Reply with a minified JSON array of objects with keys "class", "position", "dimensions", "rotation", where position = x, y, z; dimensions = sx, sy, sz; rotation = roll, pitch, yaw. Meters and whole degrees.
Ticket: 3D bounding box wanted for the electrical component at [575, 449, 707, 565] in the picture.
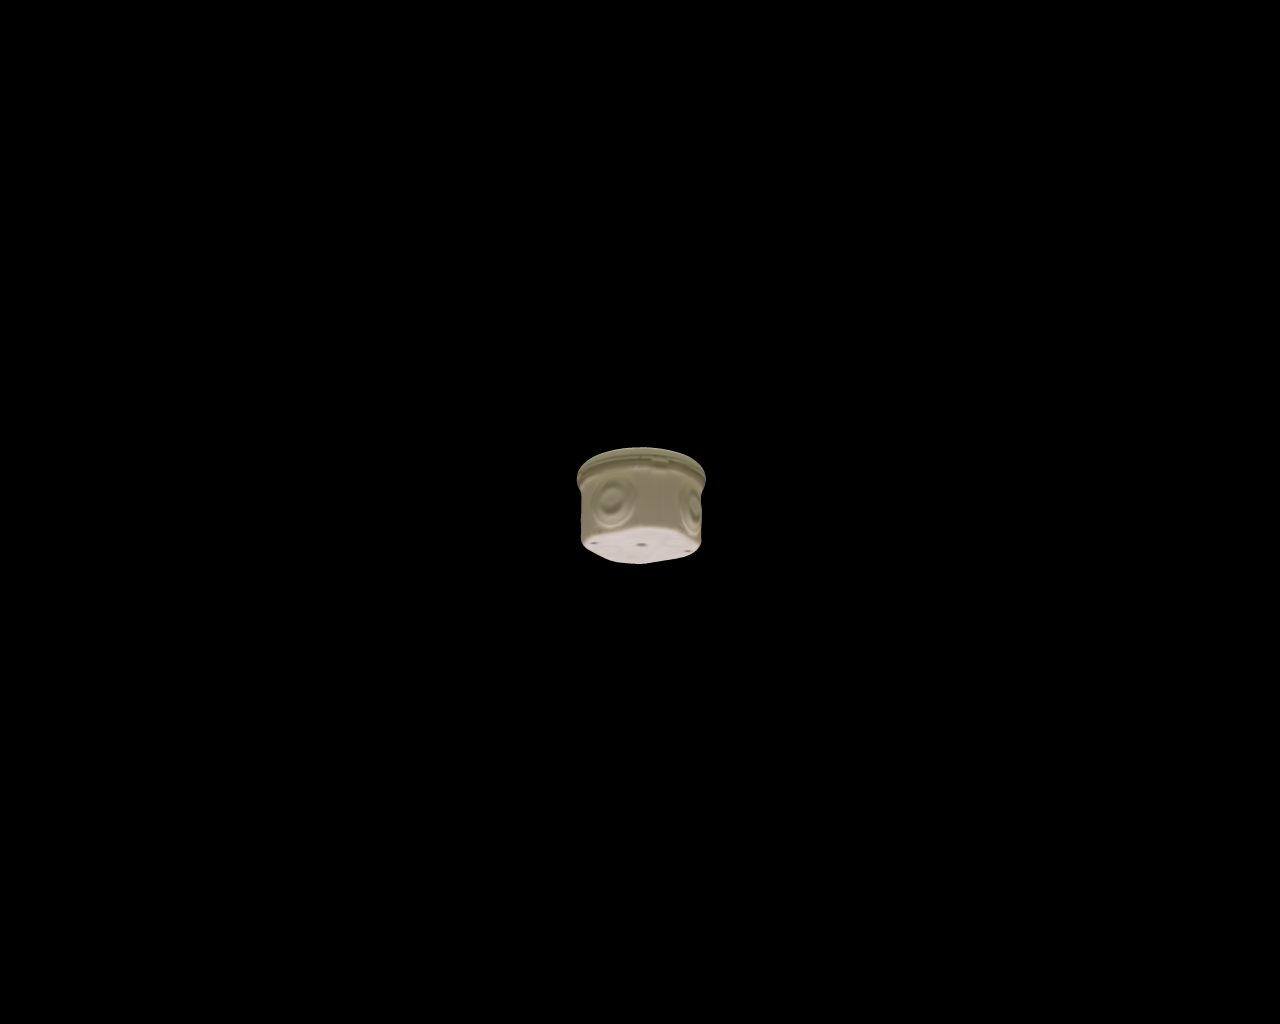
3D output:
[{"class":"electrical component","position":[0.001,-0.003,0.650],"dimensions":[0.080,0.051,0.080],"rotation":[0,-20,0]}]
